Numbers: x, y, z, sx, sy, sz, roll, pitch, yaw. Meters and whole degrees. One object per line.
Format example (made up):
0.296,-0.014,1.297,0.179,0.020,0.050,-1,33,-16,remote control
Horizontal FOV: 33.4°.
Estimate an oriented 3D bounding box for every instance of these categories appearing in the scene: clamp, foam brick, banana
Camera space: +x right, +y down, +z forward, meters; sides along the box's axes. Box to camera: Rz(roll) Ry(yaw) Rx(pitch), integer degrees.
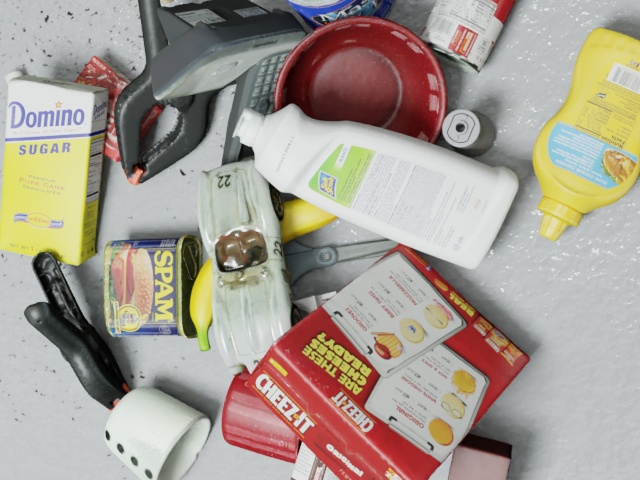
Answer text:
-0.238,0.092,1.048,0.039,0.120,0.171,-21,126,6,clamp
0.144,0.210,0.969,0.051,0.078,0.053,13,90,11,foam brick
-0.062,0.016,1.025,0.198,0.037,0.070,-46,75,4,banana
-0.147,-0.153,1.036,0.164,0.036,0.210,29,103,-29,clamp

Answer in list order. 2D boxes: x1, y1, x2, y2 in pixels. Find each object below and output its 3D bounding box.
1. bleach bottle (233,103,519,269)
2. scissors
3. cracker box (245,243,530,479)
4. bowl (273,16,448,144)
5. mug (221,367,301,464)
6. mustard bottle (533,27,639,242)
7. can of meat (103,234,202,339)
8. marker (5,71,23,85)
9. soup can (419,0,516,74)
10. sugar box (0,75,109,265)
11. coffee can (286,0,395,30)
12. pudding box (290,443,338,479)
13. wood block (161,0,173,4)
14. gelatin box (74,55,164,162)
0.045,-0.064,0.965,0.250,0.068,0.102,23,100,-9,bleach bottle
-0.007,0.001,1.043,0.202,0.016,0.096,-25,83,10,scissors
0.063,0.114,0.927,0.164,0.213,0.072,43,132,10,cracker box
0.036,-0.132,1.001,0.162,0.055,0.162,-1,110,-3,bowl
-0.037,0.154,1.013,0.082,0.093,0.117,12,60,17,mug
0.249,-0.088,0.969,0.096,0.058,0.191,26,93,7,mustard bottle
-0.165,0.047,1.055,0.084,0.057,0.102,-2,87,15,can of meat
-0.295,-0.119,1.108,0.020,0.020,0.121,-27,83,10,marker
0.141,-0.214,0.993,0.068,0.068,0.102,27,94,12,soup can
-0.267,-0.070,1.065,0.093,0.048,0.176,10,108,11,sugar box
0.011,-0.250,0.985,0.103,0.140,0.103,-1,87,12,coffee can
0.034,0.188,0.979,0.039,0.113,0.090,17,91,44,pudding box
-0.194,-0.301,0.999,0.090,0.206,0.091,23,92,11,wood block
-0.215,-0.132,1.086,0.089,0.030,0.073,39,96,11,gelatin box
